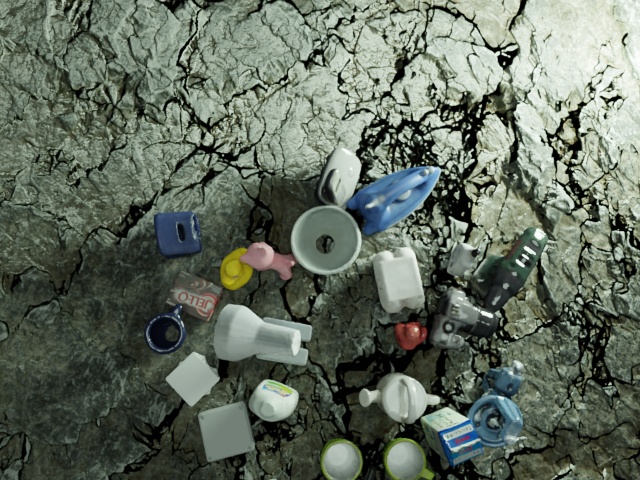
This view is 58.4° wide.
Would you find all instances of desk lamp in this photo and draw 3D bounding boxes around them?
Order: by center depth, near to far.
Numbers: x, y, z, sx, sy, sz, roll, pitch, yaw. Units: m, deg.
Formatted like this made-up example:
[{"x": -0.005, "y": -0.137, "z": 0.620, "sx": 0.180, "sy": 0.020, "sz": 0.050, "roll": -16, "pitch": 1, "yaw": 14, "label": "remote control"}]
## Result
[{"x": -0.120, "y": 0.215, "z": 1.265, "sx": 0.203, "sy": 0.213, "sz": 0.118, "roll": 9, "pitch": 81, "yaw": -1, "label": "desk lamp"}]

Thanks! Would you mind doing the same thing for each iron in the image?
[{"x": 0.196, "y": -0.122, "z": 1.370, "sx": 0.258, "sy": 0.141, "sz": 0.118, "roll": -33, "pitch": 84, "yaw": -7, "label": "iron"}]

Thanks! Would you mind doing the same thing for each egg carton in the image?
[{"x": 0.187, "y": 0.096, "z": 1.372, "sx": 0.107, "sy": 0.069, "sz": 0.150, "roll": -12, "pitch": 82, "yaw": -5, "label": "egg carton"}]

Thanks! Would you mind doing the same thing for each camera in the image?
[{"x": 0.343, "y": 0.198, "z": 1.349, "sx": 0.137, "sy": 0.101, "sz": 0.143, "roll": 20, "pitch": 81, "yaw": 0, "label": "camera"}]

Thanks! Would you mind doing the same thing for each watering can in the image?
[{"x": 0.177, "y": 0.355, "z": 1.269, "sx": 0.173, "sy": 0.194, "sz": 0.101, "roll": -19, "pitch": 82, "yaw": -5, "label": "watering can"}]

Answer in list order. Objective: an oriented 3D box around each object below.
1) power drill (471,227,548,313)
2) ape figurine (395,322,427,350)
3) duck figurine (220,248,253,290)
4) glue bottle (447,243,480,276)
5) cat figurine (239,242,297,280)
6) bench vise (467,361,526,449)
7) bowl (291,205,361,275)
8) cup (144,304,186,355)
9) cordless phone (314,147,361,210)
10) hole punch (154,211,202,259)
[{"x": 0.424, "y": 0.077, "z": 1.317, "sx": 0.075, "sy": 0.208, "sz": 0.230, "roll": 37, "pitch": 81, "yaw": 3, "label": "power drill"}, {"x": 0.213, "y": 0.221, "z": 1.343, "sx": 0.078, "sy": 0.092, "sz": 0.076, "roll": 28, "pitch": 81, "yaw": 2, "label": "ape figurine"}, {"x": -0.198, "y": 0.065, "z": 1.349, "sx": 0.077, "sy": 0.086, "sz": 0.105, "roll": 26, "pitch": 81, "yaw": 2, "label": "duck figurine"}, {"x": 0.342, "y": 0.040, "z": 1.336, "sx": 0.037, "sy": 0.173, "sz": 0.078, "roll": 21, "pitch": 81, "yaw": 1, "label": "glue bottle"}, {"x": -0.119, "y": 0.044, "z": 1.340, "sx": 0.128, "sy": 0.117, "sz": 0.067, "roll": 16, "pitch": 81, "yaw": 0, "label": "cat figurine"}, {"x": 0.395, "y": 0.367, "z": 1.266, "sx": 0.121, "sy": 0.219, "sz": 0.207, "roll": 9, "pitch": 81, "yaw": -1, "label": "bench vise"}, {"x": 0.013, "y": 0.005, "z": 1.375, "sx": 0.167, "sy": 0.074, "sz": 0.167, "roll": 0, "pitch": 81, "yaw": -3, "label": "bowl"}, {"x": -0.342, "y": 0.202, "z": 1.316, "sx": 0.091, "sy": 0.095, "sz": 0.118, "roll": 24, "pitch": 81, "yaw": 1, "label": "cup"}, {"x": 0.045, "y": -0.155, "z": 1.345, "sx": 0.094, "sy": 0.185, "sz": 0.148, "roll": 17, "pitch": 81, "yaw": 0, "label": "cordless phone"}, {"x": -0.333, "y": -0.016, "z": 1.352, "sx": 0.101, "sy": 0.091, "sz": 0.109, "roll": -11, "pitch": 82, "yaw": -4, "label": "hole punch"}]
